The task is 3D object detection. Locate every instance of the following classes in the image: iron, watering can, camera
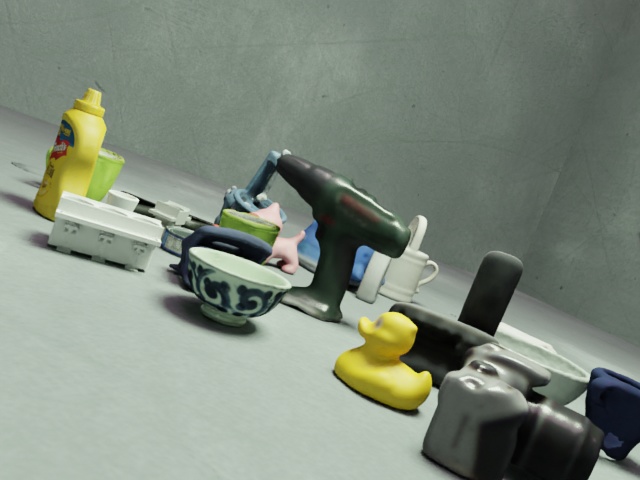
[{"bbox_3d":[0.033,0.008,1.241,0.257,0.141,0.119,26,7,40],"label":"iron"},{"bbox_3d":[0.185,0.034,1.284,0.173,0.194,0.100,18,6,-27],"label":"watering can"},{"bbox_3d":[0.182,0.163,0.520,0.136,0.101,0.144,24,6,25],"label":"camera"}]

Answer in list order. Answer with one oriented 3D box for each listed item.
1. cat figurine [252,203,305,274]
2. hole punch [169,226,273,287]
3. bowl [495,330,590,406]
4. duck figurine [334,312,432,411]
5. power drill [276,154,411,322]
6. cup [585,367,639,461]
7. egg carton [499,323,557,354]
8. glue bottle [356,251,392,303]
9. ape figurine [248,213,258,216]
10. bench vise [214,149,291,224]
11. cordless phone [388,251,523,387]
[{"bbox_3d":[-0.087,-0.009,1.087,0.128,0.118,0.067,18,6,-25],"label":"cat figurine"},{"bbox_3d":[-0.132,0.022,0.763,0.109,0.091,0.100,18,6,-27],"label":"hole punch"},{"bbox_3d":[0.282,0.187,0.793,0.167,0.075,0.167,21,6,-2],"label":"bowl"},{"bbox_3d":[0.075,0.121,0.603,0.104,0.086,0.078,24,6,27],"label":"duck figurine"},{"bbox_3d":[0.008,0.003,0.852,0.229,0.208,0.076,22,6,9],"label":"power drill"},{"bbox_3d":[0.352,0.213,0.691,0.118,0.095,0.091,17,7,-33],"label":"cup"},{"bbox_3d":[0.317,0.186,0.957,0.149,0.069,0.108,26,7,39],"label":"egg carton"},{"bbox_3d":[0.121,0.037,1.124,0.037,0.173,0.078,22,6,13],"label":"glue bottle"},{"bbox_3d":[-0.130,-0.004,1.008,0.075,0.092,0.078,26,7,41],"label":"ape figurine"},{"bbox_3d":[-0.144,-0.097,1.196,0.206,0.220,0.122,25,7,34],"label":"bench vise"},{"bbox_3d":[0.169,0.090,0.738,0.147,0.185,0.094,21,6,4],"label":"cordless phone"}]
